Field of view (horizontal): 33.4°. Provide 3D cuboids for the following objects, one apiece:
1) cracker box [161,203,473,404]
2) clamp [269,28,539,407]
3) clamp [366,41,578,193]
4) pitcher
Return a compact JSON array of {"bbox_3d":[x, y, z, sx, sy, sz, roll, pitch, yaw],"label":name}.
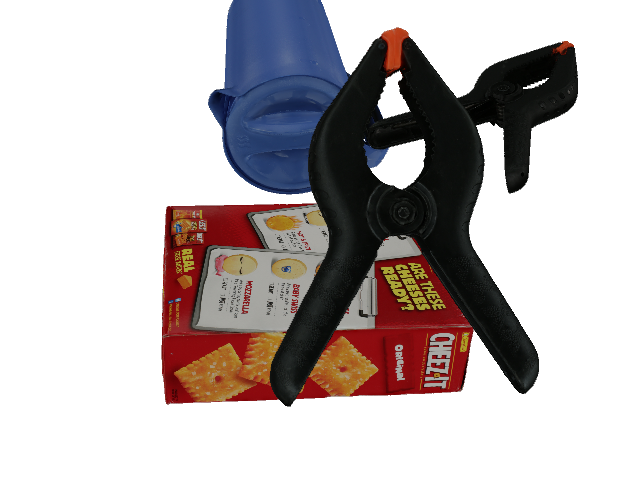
[{"bbox_3d":[-0.010,0.043,0.799,0.213,0.072,0.164,-1,34,-7],"label":"cracker box"},{"bbox_3d":[0.026,-0.005,0.478,0.120,0.171,0.039,-11,-2,-10],"label":"clamp"},{"bbox_3d":[0.167,-0.113,0.937,0.209,0.036,0.165,-33,40,-24],"label":"clamp"},{"bbox_3d":[-0.027,-0.164,1.078,0.145,0.149,0.243,-19,39,9],"label":"pitcher"}]
